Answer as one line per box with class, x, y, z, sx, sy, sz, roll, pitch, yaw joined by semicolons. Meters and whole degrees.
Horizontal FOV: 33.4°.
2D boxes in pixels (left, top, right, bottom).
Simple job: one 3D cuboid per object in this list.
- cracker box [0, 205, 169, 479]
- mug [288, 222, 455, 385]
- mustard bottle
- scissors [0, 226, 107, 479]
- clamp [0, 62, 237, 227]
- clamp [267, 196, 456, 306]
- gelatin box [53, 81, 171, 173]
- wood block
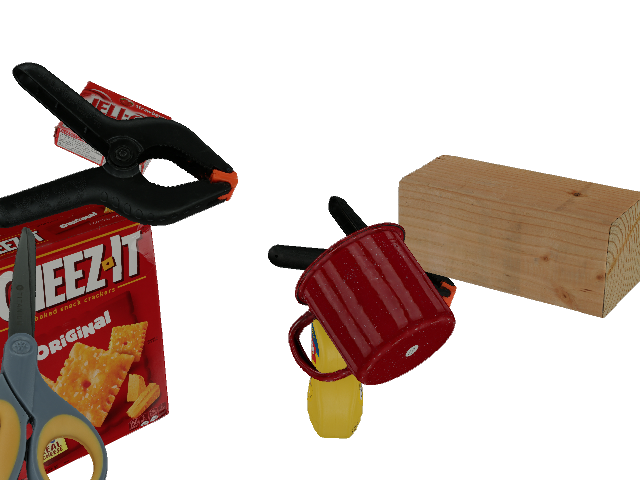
cracker box;-0.219;0.083;0.918;0.163;0.214;0.072;-22;33;-36
mug;0.031;0.054;0.754;0.117;0.081;0.093;-35;-24;2
mustard bottle;0.017;0.098;1.049;0.058;0.192;0.096;3;38;2
scissors;-0.155;0.075;0.612;0.096;0.201;0.016;16;-45;-6
clamp;-0.144;-0.063;0.740;0.171;0.120;0.039;3;-14;-18
clamp;0.054;0.027;1.232;0.210;0.036;0.164;30;38;22
gelatin box;-0.196;-0.104;1.010;0.089;0.073;0.030;25;-43;-3
wood block;0.182;-0.010;0.982;0.206;0.090;0.090;15;29;33
